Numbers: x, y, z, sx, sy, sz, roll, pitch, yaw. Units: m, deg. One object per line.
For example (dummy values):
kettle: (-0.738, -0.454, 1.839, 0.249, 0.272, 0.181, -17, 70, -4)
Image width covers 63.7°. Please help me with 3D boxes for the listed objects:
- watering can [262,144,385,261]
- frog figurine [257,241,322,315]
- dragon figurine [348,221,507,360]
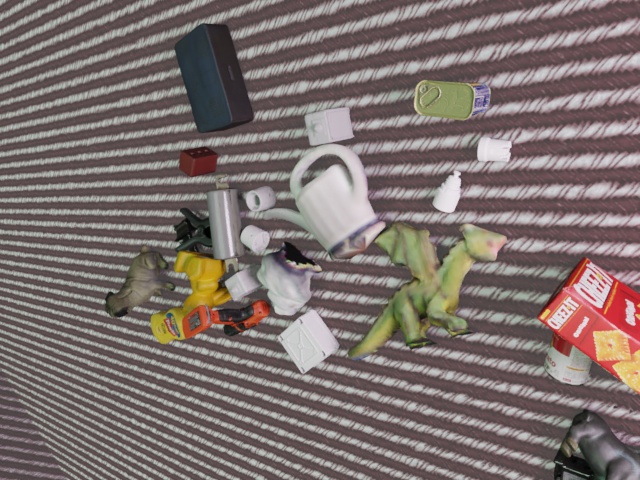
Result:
watering can: (0.003, -0.054, 1.072, 0.225, 0.105, 0.342, 58, 142, 7)
frog figurine: (-0.083, 0.103, 1.173, 0.138, 0.124, 0.157, 28, 109, 6)
dragon figurine: (0.173, 0.086, 0.997, 0.405, 0.122, 0.246, -24, 71, 38)
